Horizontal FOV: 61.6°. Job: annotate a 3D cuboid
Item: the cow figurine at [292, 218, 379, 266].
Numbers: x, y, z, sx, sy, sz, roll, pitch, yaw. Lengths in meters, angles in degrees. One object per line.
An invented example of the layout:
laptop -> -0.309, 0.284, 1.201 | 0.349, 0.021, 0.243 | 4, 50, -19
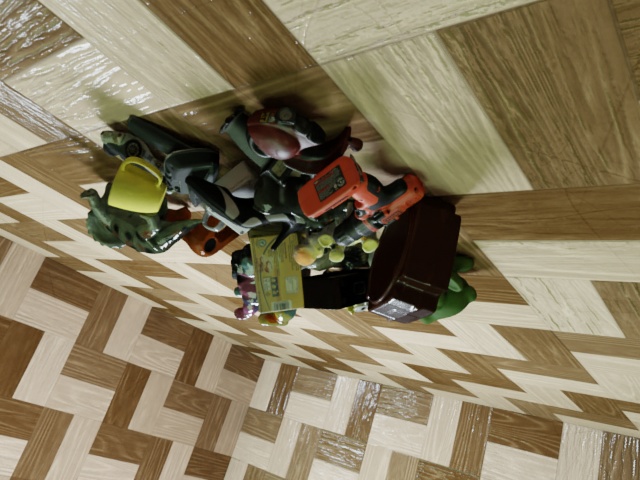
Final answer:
cow figurine -> 0.028, -0.010, 1.027 | 0.167, 0.098, 0.068 | -17, 122, 12

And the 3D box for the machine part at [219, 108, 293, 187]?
machine part -> -0.093, -0.154, 0.866 | 0.139, 0.084, 0.039 | 35, 178, -19

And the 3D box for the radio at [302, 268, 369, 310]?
radio -> 0.062, 0.110, 1.257 | 0.131, 0.073, 0.229 | -5, -178, 44

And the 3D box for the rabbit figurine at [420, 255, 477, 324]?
rabbit figurine -> 0.241, 0.085, 1.130 | 0.159, 0.121, 0.170 | -12, 130, 48

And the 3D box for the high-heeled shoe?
high-heeled shoe -> -0.110, -0.084, 0.970 | 0.248, 0.145, 0.086 | 38, 172, -35

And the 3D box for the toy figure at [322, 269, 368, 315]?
toy figure -> 0.071, 0.127, 1.421 | 0.082, 0.089, 0.180 | -35, 132, 29

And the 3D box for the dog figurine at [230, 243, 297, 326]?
dog figurine -> -0.118, 0.089, 1.226 | 0.191, 0.108, 0.219 | 13, 131, -14

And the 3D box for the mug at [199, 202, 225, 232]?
mug -> -0.212, -0.070, 1.137 | 0.107, 0.109, 0.080 | 19, 169, 41

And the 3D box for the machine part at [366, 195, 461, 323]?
machine part -> 0.155, 0.035, 0.936 | 0.087, 0.201, 0.201 | 20, 160, -7

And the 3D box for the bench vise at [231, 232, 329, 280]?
bench vise -> -0.095, 0.060, 1.352 | 0.241, 0.129, 0.223 | -7, 141, 1

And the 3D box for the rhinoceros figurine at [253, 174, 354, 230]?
rhinoceros figurine -> -0.023, -0.074, 0.938 | 0.190, 0.112, 0.073 | 5, 160, -23

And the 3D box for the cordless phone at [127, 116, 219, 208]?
cordless phone -> -0.289, -0.157, 1.037 | 0.184, 0.089, 0.146 | 32, 160, -3

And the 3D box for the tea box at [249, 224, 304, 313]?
tea box -> -0.087, 0.056, 1.093 | 0.098, 0.169, 0.068 | -5, -160, -6

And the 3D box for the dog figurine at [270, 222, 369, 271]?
dog figurine -> -0.002, -0.003, 1.178 | 0.191, 0.121, 0.172 | -19, 111, 5

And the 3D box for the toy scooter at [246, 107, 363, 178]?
toy scooter -> -0.014, -0.146, 0.803 | 0.183, 0.075, 0.135 | 27, 158, -30

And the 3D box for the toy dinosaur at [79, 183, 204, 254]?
toy dinosaur -> -0.413, -0.032, 1.242 | 0.405, 0.131, 0.191 | 24, 142, 28

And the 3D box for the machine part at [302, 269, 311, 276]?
machine part -> -0.111, 0.093, 1.534 | 0.179, 0.056, 0.179 | 16, 161, 5

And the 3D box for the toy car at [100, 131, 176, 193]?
toy car -> -0.361, -0.160, 1.098 | 0.074, 0.056, 0.201 | 13, 159, 33

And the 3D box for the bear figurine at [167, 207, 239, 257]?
bear figurine -> -0.316, -0.039, 1.321 | 0.196, 0.132, 0.120 | 29, 158, 34
